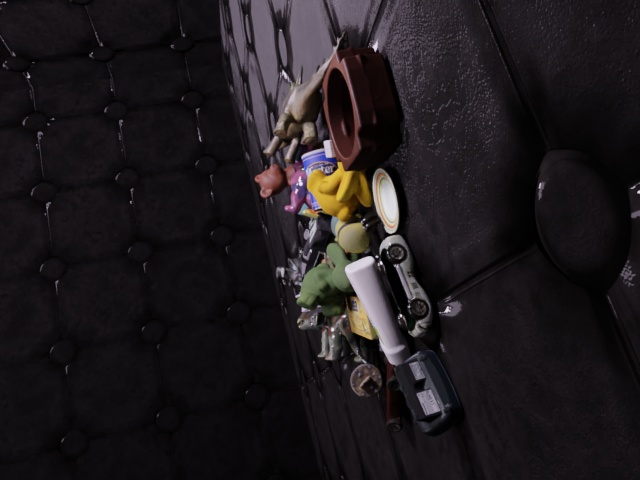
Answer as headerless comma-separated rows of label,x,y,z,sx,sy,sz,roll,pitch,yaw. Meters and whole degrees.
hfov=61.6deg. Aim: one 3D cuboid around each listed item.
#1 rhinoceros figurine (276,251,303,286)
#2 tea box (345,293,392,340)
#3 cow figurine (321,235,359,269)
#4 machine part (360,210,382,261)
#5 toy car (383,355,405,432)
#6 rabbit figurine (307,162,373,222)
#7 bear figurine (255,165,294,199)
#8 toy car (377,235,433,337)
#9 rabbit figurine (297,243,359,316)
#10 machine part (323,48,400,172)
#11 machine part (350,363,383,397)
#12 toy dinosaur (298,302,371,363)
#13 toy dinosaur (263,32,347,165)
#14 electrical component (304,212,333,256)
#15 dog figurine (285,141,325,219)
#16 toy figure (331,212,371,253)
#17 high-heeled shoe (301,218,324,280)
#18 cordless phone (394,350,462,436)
rhinoceros figurine,-0.039,0.098,1.651,0.073,0.190,0.112,95,179,-62
tea box,0.118,0.173,1.270,0.169,0.068,0.098,156,102,-78
cow figurine,0.050,0.042,1.422,0.194,0.085,0.127,94,165,-46
machine part,0.121,0.004,1.140,0.084,0.039,0.138,-103,-7,-51
toy car,0.172,0.345,1.223,0.089,0.053,0.201,-82,-9,-58
rabbit figurine,0.054,-0.135,1.179,0.162,0.122,0.173,-104,29,-46
bear figurine,-0.091,-0.202,1.570,0.120,0.196,0.131,-110,15,-46
toy car,0.162,0.087,1.023,0.073,0.056,0.202,113,143,-59
rabbit figurine,0.047,0.094,1.267,0.170,0.121,0.159,-28,39,52
machine part,0.076,-0.246,1.031,0.201,0.087,0.201,132,127,-75
machine part,0.117,0.343,1.327,0.243,0.079,0.079,61,-166,-76
toy dinosaur,0.064,0.233,1.476,0.405,0.131,0.192,160,110,-68
toy dinosaur,-0.046,-0.327,1.328,0.471,0.105,0.198,-28,47,63
electrical component,-0.003,-0.004,1.375,0.075,0.048,0.119,-94,21,-51
dog figurine,-0.009,-0.165,1.451,0.108,0.192,0.219,3,-79,-64
toy figure,0.070,-0.022,1.257,0.180,0.089,0.082,-129,24,-61
high-heeled shoe,-0.021,0.043,1.621,0.249,0.086,0.145,-91,16,-58
cordless phone,0.204,0.311,1.031,0.184,0.089,0.147,76,174,-52
